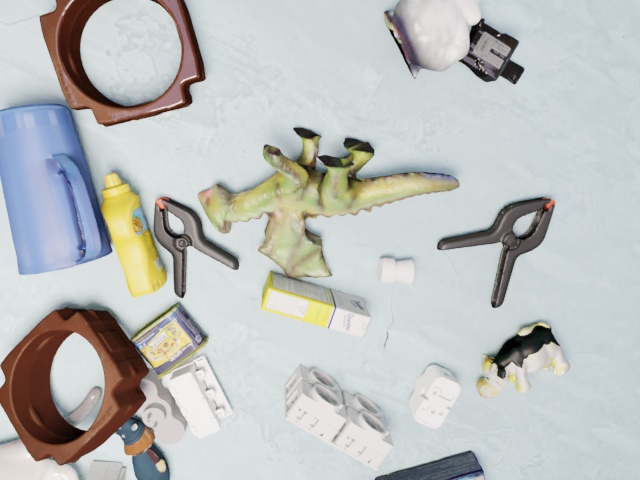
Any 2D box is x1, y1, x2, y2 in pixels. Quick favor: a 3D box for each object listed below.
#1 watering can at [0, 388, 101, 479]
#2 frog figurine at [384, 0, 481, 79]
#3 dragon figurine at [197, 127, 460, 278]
[{"bbox_3d":[-0.515,0.402,0.878,0.224,0.104,0.349,16,86,-7],"label":"watering can"},{"bbox_3d":[0.189,-0.337,0.783,0.158,0.123,0.138,-28,84,13],"label":"frog figurine"},{"bbox_3d":[0.003,-0.043,0.849,0.410,0.125,0.238,14,118,-6],"label":"dragon figurine"}]
